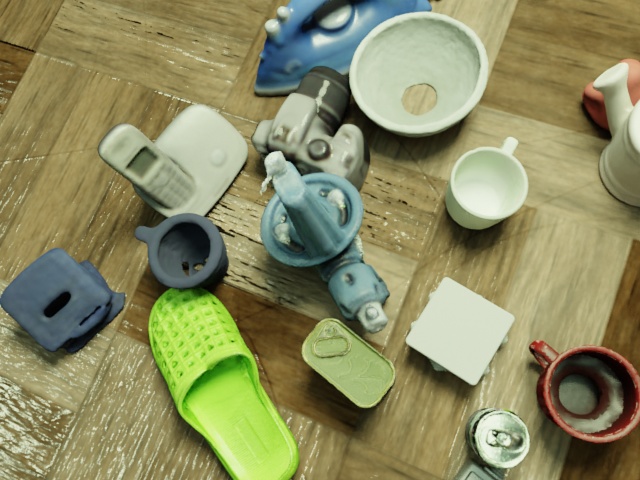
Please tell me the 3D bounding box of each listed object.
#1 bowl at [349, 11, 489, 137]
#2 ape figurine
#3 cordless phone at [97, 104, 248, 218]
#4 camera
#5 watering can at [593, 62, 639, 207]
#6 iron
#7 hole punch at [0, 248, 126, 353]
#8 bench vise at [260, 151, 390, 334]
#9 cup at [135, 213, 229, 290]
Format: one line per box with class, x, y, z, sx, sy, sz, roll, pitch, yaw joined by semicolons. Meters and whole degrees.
bowl;0.124;-0.196;0.724;0.167;0.075;0.167;-3;75;10
ape figurine;0.352;-0.176;0.668;0.077;0.092;0.076;11;77;13
cordless phone;-0.176;-0.110;0.696;0.094;0.185;0.148;32;83;17
camera;0.001;-0.146;0.718;0.143;0.101;0.137;22;80;15
watering can;0.362;-0.114;0.595;0.172;0.194;0.101;22;80;15
iron;0.010;-0.287;0.734;0.258;0.141;0.118;-31;72;1
hole punch;-0.322;0.077;0.721;0.109;0.091;0.101;-44;72;-3
bench vise;0.014;-0.007;0.615;0.207;0.220;0.121;39;85;18
cup;-0.163;0.018;0.706;0.117;0.095;0.092;19;79;15
